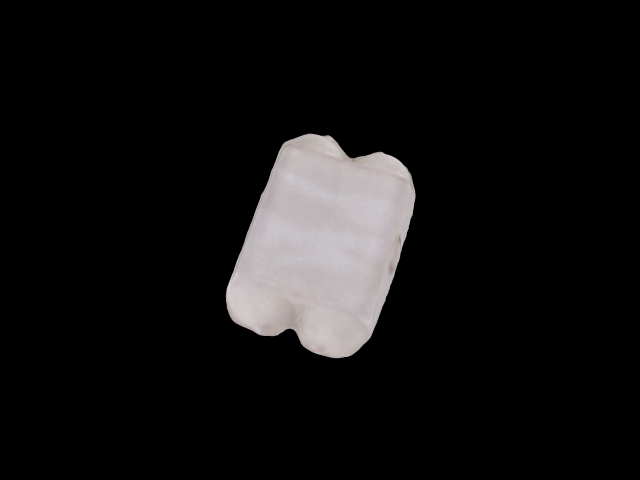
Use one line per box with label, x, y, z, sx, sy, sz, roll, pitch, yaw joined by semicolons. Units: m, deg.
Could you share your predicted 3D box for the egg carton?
egg carton;0.004;0.001;0.400;0.107;0.069;0.150;17;75;5
